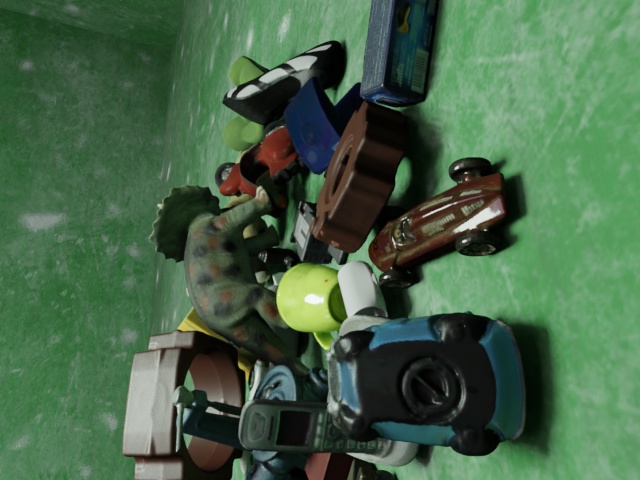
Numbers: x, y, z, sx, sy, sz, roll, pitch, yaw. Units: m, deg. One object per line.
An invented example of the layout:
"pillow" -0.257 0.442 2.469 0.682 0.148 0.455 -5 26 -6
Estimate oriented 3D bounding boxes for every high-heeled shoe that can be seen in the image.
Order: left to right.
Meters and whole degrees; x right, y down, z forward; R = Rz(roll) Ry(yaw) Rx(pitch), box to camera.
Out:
"high-heeled shoe" -0.071 -0.271 0.901 0.249 0.086 0.145 21 81 44

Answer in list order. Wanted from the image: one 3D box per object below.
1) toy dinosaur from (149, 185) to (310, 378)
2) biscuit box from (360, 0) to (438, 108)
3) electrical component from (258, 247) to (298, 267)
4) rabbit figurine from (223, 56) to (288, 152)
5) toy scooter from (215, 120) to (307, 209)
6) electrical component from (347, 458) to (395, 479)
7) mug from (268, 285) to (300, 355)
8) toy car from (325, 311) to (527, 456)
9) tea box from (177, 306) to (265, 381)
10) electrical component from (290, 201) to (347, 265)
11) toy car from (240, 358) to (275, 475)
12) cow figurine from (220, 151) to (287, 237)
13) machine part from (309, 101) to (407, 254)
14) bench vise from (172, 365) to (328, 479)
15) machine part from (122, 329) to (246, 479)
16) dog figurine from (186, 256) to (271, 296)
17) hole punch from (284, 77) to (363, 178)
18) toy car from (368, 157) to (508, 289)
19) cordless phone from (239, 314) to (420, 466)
"toy dinosaur" -0.134 0.058 0.801 0.131 0.192 0.405 85 165 -61
"biscuit box" 0.095 -0.260 0.624 0.063 0.059 0.202 -170 88 -66
"electrical component" -0.074 0.028 0.923 0.094 0.063 0.021 -146 65 -63
"rabbit figurine" -0.119 -0.238 1.044 0.159 0.121 0.170 48 115 34
"toy scooter" -0.085 -0.116 0.917 0.184 0.075 0.135 -36 54 0
"electrical component" 0.049 0.293 0.595 0.078 0.045 0.102 -54 -22 -79
"mug" -0.081 0.127 0.870 0.081 0.109 0.107 140 145 -60
"toy car" 0.091 0.120 0.462 0.103 0.162 0.109 23 -120 -68
"tea box" -0.154 0.169 0.927 0.068 0.169 0.098 -60 8 -33
"electrical component" -0.002 -0.002 0.788 0.119 0.048 0.074 -120 42 -57
"toy car" -0.084 0.280 0.859 0.056 0.073 0.201 -145 64 -68
"cow figurine" -0.130 -0.082 1.005 0.085 0.127 0.195 136 138 -60
"machine part" 0.043 -0.076 0.640 0.179 0.056 0.179 -160 90 -80
"bench vise" -0.087 0.247 0.697 0.223 0.240 0.129 -54 30 20
"machine part" -0.187 0.241 0.770 0.200 0.087 0.201 48 -142 -61
"dog figurine" -0.140 0.054 1.025 0.173 0.190 0.121 17 101 21
"hole punch" 0.008 -0.159 0.765 0.142 0.092 0.116 -31 59 57
"toy car" 0.107 -0.012 0.538 0.202 0.053 0.089 145 131 -61
"cordless phone" 0.014 0.145 0.538 0.089 0.184 0.146 -163 81 -71
